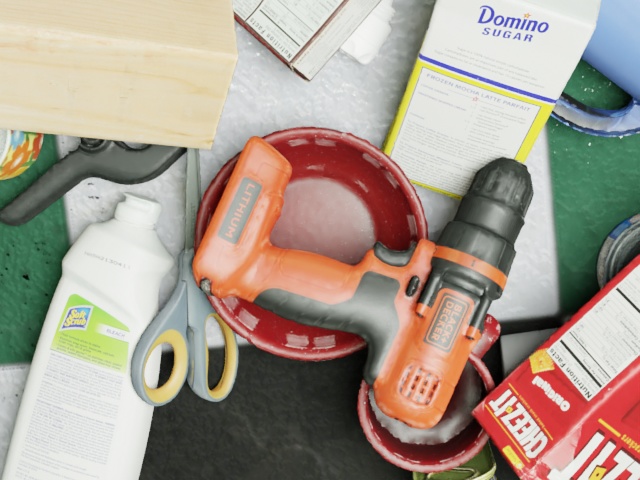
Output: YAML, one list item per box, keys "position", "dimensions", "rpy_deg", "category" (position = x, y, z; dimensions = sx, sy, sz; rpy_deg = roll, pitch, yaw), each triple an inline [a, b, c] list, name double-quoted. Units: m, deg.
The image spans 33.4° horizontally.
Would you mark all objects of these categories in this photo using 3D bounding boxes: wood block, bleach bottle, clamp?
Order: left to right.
- position: [-0.165, -0.127, 0.679]
  dimensions: [0.205, 0.091, 0.090]
  rpy_deg: [4, 140, -17]
  category: "wood block"
- position: [-0.164, -0.067, 0.764]
  dimensions: [0.171, 0.039, 0.120]
  rpy_deg: [4, 102, 10]
  category: "clamp"
- position: [-0.155, 0.092, 0.770]
  dimensions: [0.102, 0.068, 0.251]
  rpy_deg: [17, 95, 1]
  category: "bleach bottle"

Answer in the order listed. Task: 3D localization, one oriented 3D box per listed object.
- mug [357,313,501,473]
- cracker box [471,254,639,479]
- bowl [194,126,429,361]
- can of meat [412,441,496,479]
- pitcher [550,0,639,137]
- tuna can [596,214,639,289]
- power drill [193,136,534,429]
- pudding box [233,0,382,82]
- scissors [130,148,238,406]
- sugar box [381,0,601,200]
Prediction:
- position: [0.081, 0.096, 0.744]
  dimensions: [0.093, 0.081, 0.117]
  rpy_deg: [39, 97, -2]
  category: "mug"
- position: [0.231, 0.092, 0.695]
  dimensions: [0.214, 0.072, 0.164]
  rpy_deg: [-45, 129, 10]
  category: "cracker box"
- position: [-0.005, 0.001, 0.752]
  dimensions: [0.162, 0.055, 0.162]
  rpy_deg: [0, 96, 4]
  category: "bowl"
- position: [0.103, 0.189, 0.744]
  dimensions: [0.057, 0.102, 0.084]
  rpy_deg: [-18, 97, 5]
  category: "can of meat"
- position: [0.225, -0.140, 0.692]
  dimensions: [0.243, 0.149, 0.145]
  rpy_deg: [40, 69, -4]
  category: "pitcher"
- position: [0.239, 0.022, 0.750]
  dimensions: [0.086, 0.033, 0.086]
  rpy_deg: [0, 96, 4]
  category: "tuna can"
- position: [0.027, 0.004, 0.683]
  dimensions: [0.187, 0.057, 0.184]
  rpy_deg: [24, 80, 5]
  category: "power drill"
- position: [-0.006, -0.178, 0.725]
  dimensions: [0.113, 0.039, 0.090]
  rpy_deg: [-48, 67, 9]
  category: "pudding box"
- position: [-0.102, 0.029, 0.742]
  dimensions: [0.096, 0.016, 0.202]
  rpy_deg: [-27, 116, -37]
  category: "scissors"
- position: [0.103, -0.099, 0.686]
  dimensions: [0.093, 0.048, 0.176]
  rpy_deg: [19, 140, 0]
  category: "sugar box"
